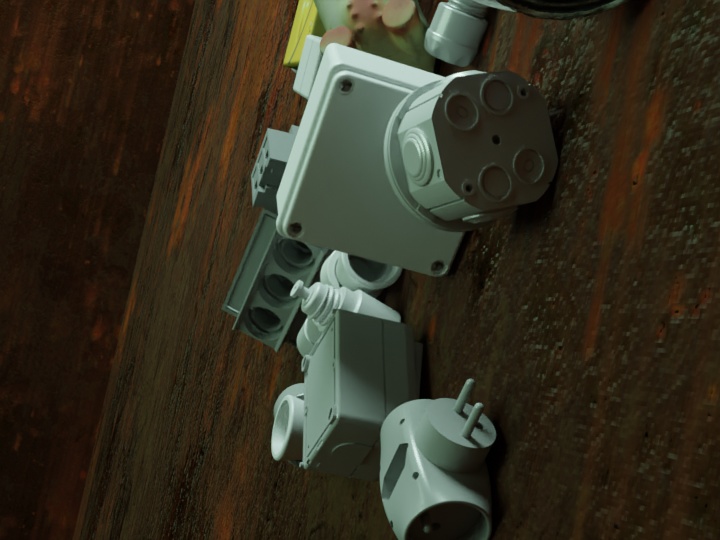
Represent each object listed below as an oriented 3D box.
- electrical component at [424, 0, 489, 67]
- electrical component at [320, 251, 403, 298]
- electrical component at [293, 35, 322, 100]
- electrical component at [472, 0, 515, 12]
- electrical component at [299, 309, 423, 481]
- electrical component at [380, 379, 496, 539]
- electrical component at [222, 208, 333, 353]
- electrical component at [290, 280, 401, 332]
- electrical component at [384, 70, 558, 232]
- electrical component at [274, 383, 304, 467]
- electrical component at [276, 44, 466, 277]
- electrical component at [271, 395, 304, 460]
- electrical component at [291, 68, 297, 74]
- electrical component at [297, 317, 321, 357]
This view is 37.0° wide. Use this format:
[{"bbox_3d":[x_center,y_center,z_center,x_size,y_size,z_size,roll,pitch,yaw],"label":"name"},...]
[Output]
[{"bbox_3d":[0.065,-0.161,0.676,0.035,0.035,0.061,-114,43,-64],"label":"electrical component"},{"bbox_3d":[0.000,0.000,0.747,0.055,0.045,0.045,136,144,-62],"label":"electrical component"},{"bbox_3d":[-0.006,-0.150,0.850,0.077,0.066,0.047,43,120,60],"label":"electrical component"},{"bbox_3d":[0.082,-0.177,0.602,0.055,0.055,0.047,-161,88,-73],"label":"electrical component"},{"bbox_3d":[0.002,0.072,0.655,0.061,0.061,0.096,120,156,-45],"label":"electrical component"},{"bbox_3d":[0.043,0.091,0.536,0.077,0.043,0.079,-104,31,-57],"label":"electrical component"},{"bbox_3d":[-0.059,0.002,0.902,0.121,0.079,0.063,-63,0,39],"label":"electrical component"},{"bbox_3d":[-0.010,0.031,0.707,0.040,0.078,0.040,-53,17,24],"label":"electrical component"},{"bbox_3d":[0.057,-0.061,0.549,0.051,0.080,0.080,-13,65,66],"label":"electrical component"},{"bbox_3d":[-0.039,0.113,0.786,0.055,0.045,0.045,-119,45,-67],"label":"electrical component"},{"bbox_3d":[0.017,-0.063,0.631,0.056,0.109,0.108,-103,31,-62],"label":"electrical component"},{"bbox_3d":[-0.028,0.112,0.732,0.045,0.055,0.045,-167,90,-74],"label":"electrical component"},{"bbox_3d":[-0.034,-0.216,1.029,0.079,0.043,0.077,-101,29,-54],"label":"electrical component"},{"bbox_3d":[-0.024,0.043,0.801,0.065,0.044,0.044,121,156,-57],"label":"electrical component"}]
